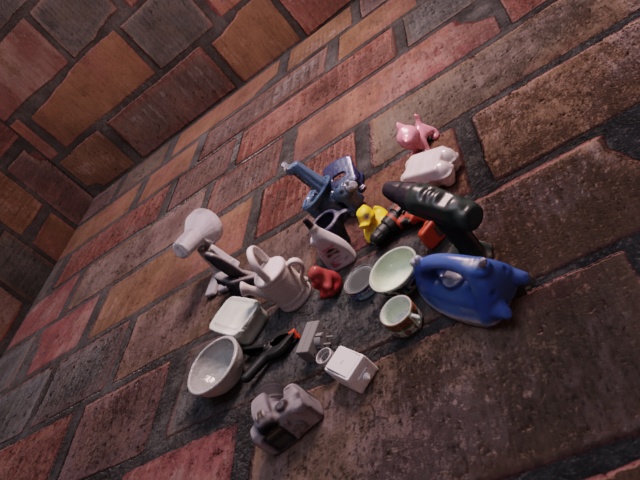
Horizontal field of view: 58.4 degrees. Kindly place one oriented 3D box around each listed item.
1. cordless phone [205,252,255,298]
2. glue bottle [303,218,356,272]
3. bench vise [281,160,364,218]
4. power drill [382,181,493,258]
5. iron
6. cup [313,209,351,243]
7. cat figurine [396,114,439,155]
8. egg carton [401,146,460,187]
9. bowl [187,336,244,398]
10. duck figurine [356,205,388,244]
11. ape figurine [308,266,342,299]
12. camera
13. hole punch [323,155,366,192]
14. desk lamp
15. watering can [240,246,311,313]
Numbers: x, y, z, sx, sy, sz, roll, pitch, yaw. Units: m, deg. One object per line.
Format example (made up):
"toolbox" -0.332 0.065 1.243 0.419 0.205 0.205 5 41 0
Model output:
"cordless phone" -0.269 0.083 1.648 0.147 0.185 0.094 5 55 53
"glue bottle" 0.013 0.005 1.414 0.078 0.173 0.037 -34 31 17
"bench vise" 0.008 -0.155 1.577 0.207 0.220 0.121 -24 35 31
"power drill" 0.245 -0.033 1.141 0.076 0.209 0.228 -52 31 -14
"iron" 0.247 0.070 1.075 0.257 0.142 0.119 3 54 52
"cup" 0.046 -0.026 1.492 0.117 0.095 0.091 -33 31 19
"cat figurine" 0.252 -0.285 1.545 0.067 0.118 0.128 -7 46 47
"egg carton" 0.273 -0.172 1.425 0.150 0.070 0.107 -14 41 41
"bowl" -0.245 0.326 1.421 0.167 0.075 0.167 -31 32 22
"duck figurine" 0.127 -0.053 1.436 0.077 0.086 0.104 -16 40 40
"ape figurine" 0.006 0.097 1.388 0.076 0.092 0.077 -43 30 2
"camera" -0.086 0.341 1.180 0.143 0.101 0.136 -40 30 7
"hole punch" 0.068 -0.177 1.662 0.108 0.091 0.101 -28 33 26
"desk lamp" -0.354 0.033 1.787 0.117 0.214 0.203 -23 36 32
"watering can" -0.125 0.094 1.448 0.173 0.194 0.100 -44 30 -1
